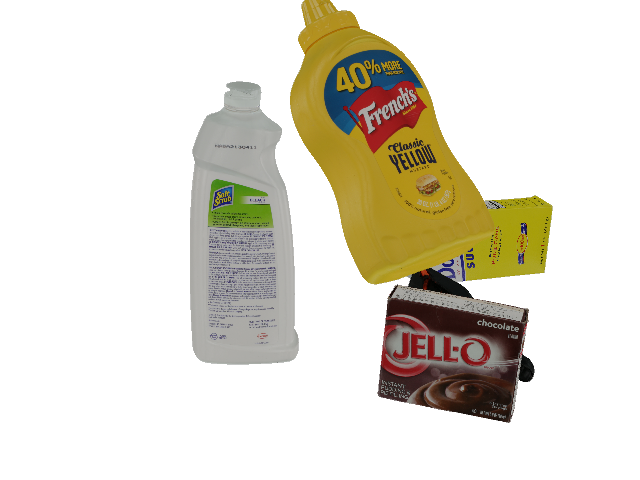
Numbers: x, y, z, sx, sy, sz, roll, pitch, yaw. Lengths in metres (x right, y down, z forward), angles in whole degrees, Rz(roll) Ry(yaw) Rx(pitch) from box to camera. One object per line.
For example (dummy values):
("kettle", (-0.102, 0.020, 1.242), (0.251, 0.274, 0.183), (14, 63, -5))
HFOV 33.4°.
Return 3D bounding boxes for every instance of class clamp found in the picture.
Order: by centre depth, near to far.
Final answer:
("clamp", (0.142, 0.091, 1.088), (0.120, 0.171, 0.039), (0, -44, -15))

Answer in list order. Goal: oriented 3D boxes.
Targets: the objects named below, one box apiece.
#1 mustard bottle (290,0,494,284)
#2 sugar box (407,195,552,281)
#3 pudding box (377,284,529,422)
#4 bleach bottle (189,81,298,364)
("mustard bottle", (0.033, -0.073, 0.687), (0.096, 0.192, 0.058), (-18, -12, -31))
("sugar box", (0.193, 0.000, 1.303), (0.176, 0.093, 0.048), (-7, 22, -21))
("pudding box", (0.107, 0.091, 0.866), (0.113, 0.090, 0.039), (9, 22, 12))
("bleach bottle", (-0.064, -0.015, 0.948), (0.102, 0.251, 0.068), (0, 22, -11))
